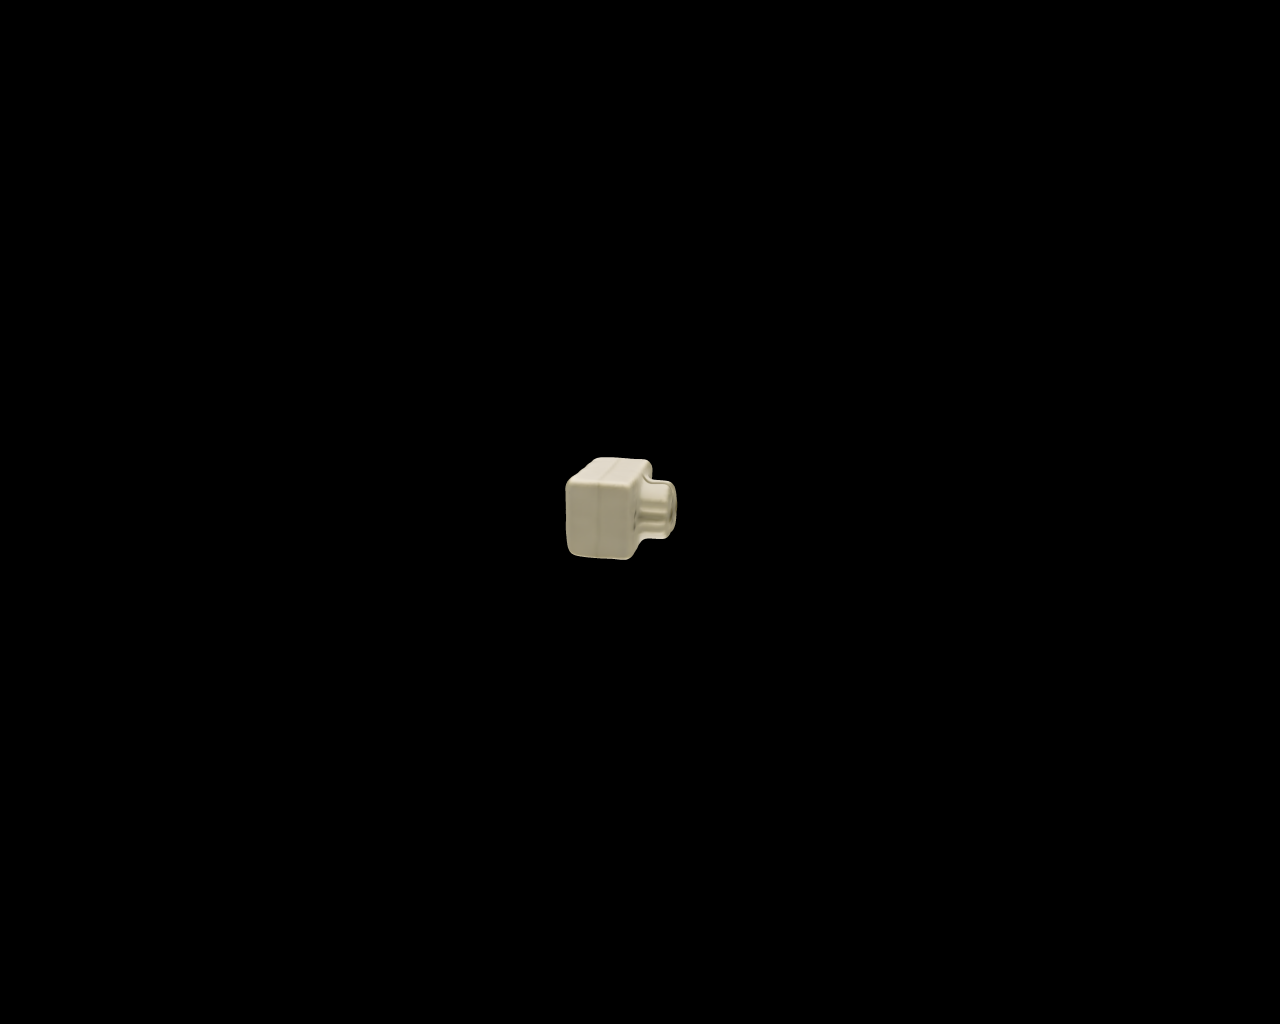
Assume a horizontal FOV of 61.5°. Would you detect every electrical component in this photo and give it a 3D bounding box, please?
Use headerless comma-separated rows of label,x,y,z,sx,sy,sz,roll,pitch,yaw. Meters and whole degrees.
electrical component,0.001,-0.003,0.650,0.077,0.047,0.066,3,16,11
